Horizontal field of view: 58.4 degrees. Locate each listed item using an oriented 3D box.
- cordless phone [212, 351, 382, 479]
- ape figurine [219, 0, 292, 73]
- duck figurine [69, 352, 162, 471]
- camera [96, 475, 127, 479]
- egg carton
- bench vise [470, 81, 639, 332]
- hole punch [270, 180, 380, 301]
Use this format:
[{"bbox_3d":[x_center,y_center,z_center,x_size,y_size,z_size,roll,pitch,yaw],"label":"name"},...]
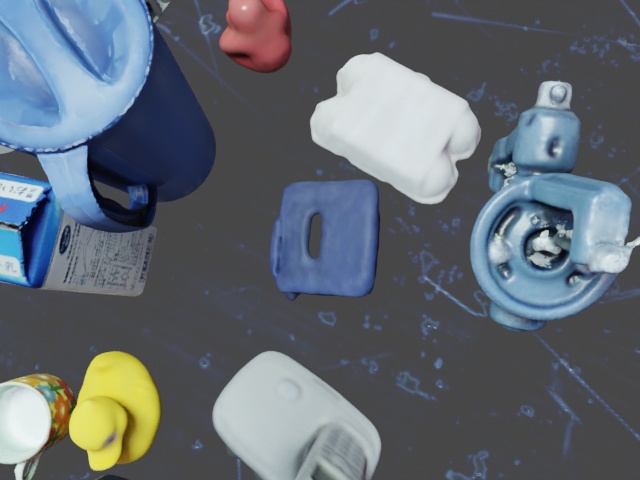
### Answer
[{"bbox_3d":[-0.022,0.164,0.454,0.147,0.185,0.094,35,86,7],"label":"cordless phone"},{"bbox_3d":[-0.063,-0.207,0.551,0.078,0.092,0.076,-26,82,-1],"label":"ape figurine"},{"bbox_3d":[-0.191,0.154,0.513,0.077,0.086,0.104,-9,82,2],"label":"duck figurine"},{"bbox_3d":[-0.166,0.295,0.487,0.136,0.101,0.143,13,83,4],"label":"camera"},{"bbox_3d":[0.072,-0.106,0.543,0.150,0.069,0.107,30,85,6],"label":"egg carton"},{"bbox_3d":[0.176,-0.032,0.453,0.121,0.220,0.207,-11,82,1],"label":"bench vise"},{"bbox_3d":[0.005,0.002,0.521,0.101,0.091,0.109,3,83,3],"label":"hole punch"}]
